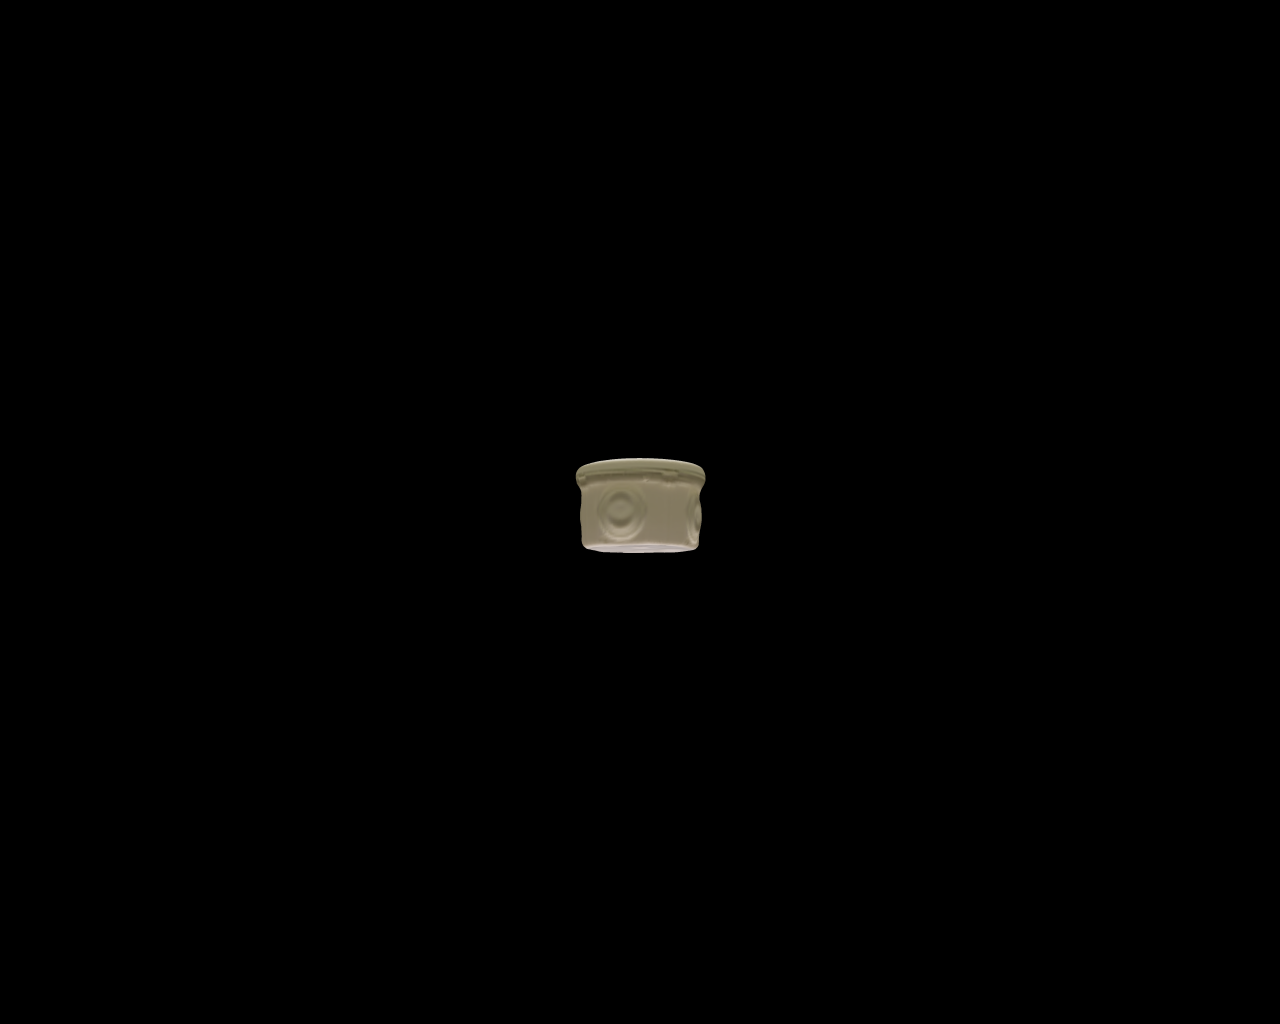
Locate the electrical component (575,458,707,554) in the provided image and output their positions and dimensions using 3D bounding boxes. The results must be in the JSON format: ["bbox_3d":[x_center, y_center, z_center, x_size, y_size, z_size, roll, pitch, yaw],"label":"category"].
[{"bbox_3d":[0.001,-0.003,0.650,0.080,0.051,0.080,0,-7,0],"label":"electrical component"}]
